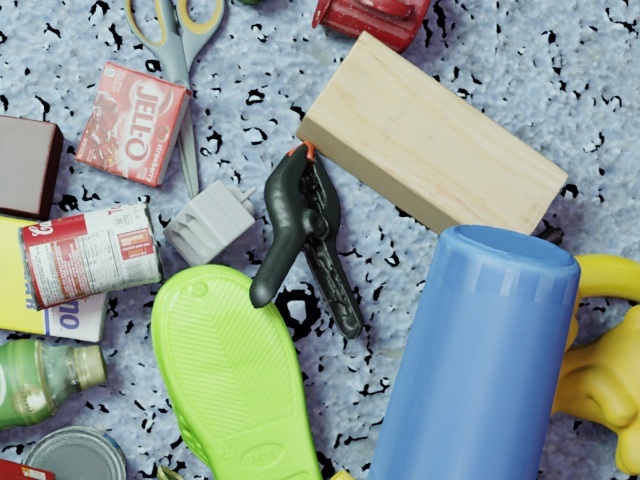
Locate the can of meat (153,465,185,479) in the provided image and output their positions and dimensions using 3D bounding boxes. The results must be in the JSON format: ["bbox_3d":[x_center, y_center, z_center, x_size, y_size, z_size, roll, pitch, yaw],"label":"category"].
[{"bbox_3d":[-0.123,0.249,0.863,0.084,0.057,0.102,-46,56,-4],"label":"can of meat"}]

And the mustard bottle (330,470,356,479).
[{"bbox_3d":[0.073,0.273,0.898,0.096,0.058,0.191,-39,92,-3],"label":"mustard bottle"}]

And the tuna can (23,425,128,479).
[{"bbox_3d":[-0.203,0.197,0.885,0.086,0.034,0.086,0,86,-7],"label":"tuna can"}]

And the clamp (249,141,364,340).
[{"bbox_3d":[-0.006,0.001,0.896,0.120,0.039,0.171,36,48,-40],"label":"clamp"}]

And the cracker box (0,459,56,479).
[{"bbox_3d":[-0.313,0.260,0.798,0.164,0.072,0.214,21,102,-25],"label":"cracker box"}]

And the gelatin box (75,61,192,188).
[{"bbox_3d":[-0.157,-0.097,0.901,0.073,0.030,0.089,19,93,2],"label":"gelatin box"}]

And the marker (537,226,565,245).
[{"bbox_3d":[0.165,0.024,0.943,0.121,0.020,0.020,-33,91,-7],"label":"marker"}]

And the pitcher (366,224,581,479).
[{"bbox_3d":[0.114,0.113,0.829,0.149,0.144,0.243,18,104,23],"label":"pitcher"}]

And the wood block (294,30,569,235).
[{"bbox_3d":[0.091,-0.074,0.906,0.206,0.091,0.090,35,83,-3],"label":"wood block"}]

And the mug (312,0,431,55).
[{"bbox_3d":[0.048,-0.206,0.900,0.081,0.117,0.093,21,104,-10],"label":"mug"}]

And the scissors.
[{"bbox_3d":[-0.106,-0.145,0.926,0.096,0.016,0.202,-23,90,-7],"label":"scissors"}]

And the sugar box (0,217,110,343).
[{"bbox_3d":[-0.262,0.027,0.883,0.176,0.048,0.093,8,85,-5],"label":"sugar box"}]

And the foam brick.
[{"bbox_3d":[-0.248,-0.060,0.887,0.053,0.051,0.078,10,85,-5],"label":"foam brick"}]

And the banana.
[{"bbox_3d":[0.220,0.049,0.939,0.197,0.037,0.069,-5,87,-7],"label":"banana"}]

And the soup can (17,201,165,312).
[{"bbox_3d":[-0.179,0.012,0.839,0.102,0.068,0.068,-13,88,-10],"label":"soup can"}]
